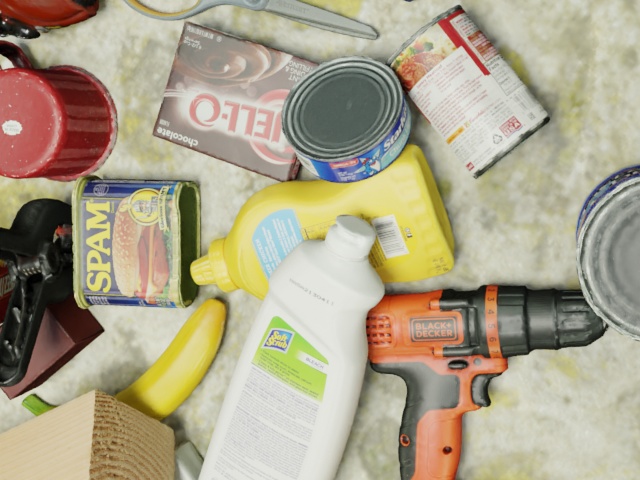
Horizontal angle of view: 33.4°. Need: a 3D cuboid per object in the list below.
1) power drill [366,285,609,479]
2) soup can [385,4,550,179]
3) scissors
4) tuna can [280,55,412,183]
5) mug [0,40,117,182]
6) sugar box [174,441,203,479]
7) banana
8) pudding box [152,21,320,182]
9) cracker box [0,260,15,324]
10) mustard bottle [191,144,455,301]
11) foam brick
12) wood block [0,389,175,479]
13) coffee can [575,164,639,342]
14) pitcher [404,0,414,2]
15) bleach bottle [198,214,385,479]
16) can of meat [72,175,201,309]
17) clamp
[{"bbox_3d":[0.116,0.125,0.765,0.185,0.057,0.188,-3,92,18],"label":"power drill"},{"bbox_3d":[0.102,-0.101,0.737,0.068,0.068,0.102,-39,87,14],"label":"soup can"},{"bbox_3d":[-0.053,-0.200,0.791,0.202,0.016,0.096,4,97,13],"label":"scissors"},{"bbox_3d":[0.019,-0.082,0.729,0.086,0.033,0.086,-9,59,15],"label":"tuna can"},{"bbox_3d":[-0.218,-0.099,0.807,0.093,0.081,0.117,-26,90,15],"label":"mug"},{"bbox_3d":[-0.149,0.247,0.847,0.176,0.048,0.093,-36,85,12],"label":"sugar box"},{"bbox_3d":[-0.146,0.117,0.836,0.198,0.037,0.069,-28,92,15],"label":"banana"},{"bbox_3d":[-0.057,-0.102,0.790,0.113,0.039,0.090,20,100,10],"label":"pudding box"},{"bbox_3d":[-0.352,0.029,0.793,0.213,0.164,0.072,7,98,1],"label":"cracker box"},{"bbox_3d":[-0.005,0.001,0.775,0.192,0.058,0.096,-16,118,15],"label":"mustard bottle"},{"bbox_3d":[-0.222,0.080,0.843,0.078,0.053,0.051,-39,87,14],"label":"foam brick"},{"bbox_3d":[-0.216,0.201,0.803,0.206,0.090,0.091,-26,47,24],"label":"wood block"},{"bbox_3d":[0.216,0.004,0.683,0.103,0.140,0.103,2,96,13],"label":"coffee can"},{"bbox_3d":[0.098,-0.223,0.634,0.145,0.242,0.149,-2,101,10],"label":"pitcher"},{"bbox_3d":[-0.009,0.099,0.754,0.102,0.068,0.251,26,117,11],"label":"bleach bottle"},{"bbox_3d":[-0.138,0.002,0.813,0.084,0.057,0.102,2,96,11],"label":"can of meat"},{"bbox_3d":[-0.209,0.028,0.777,0.039,0.171,0.120,0,104,17],"label":"clamp"}]
